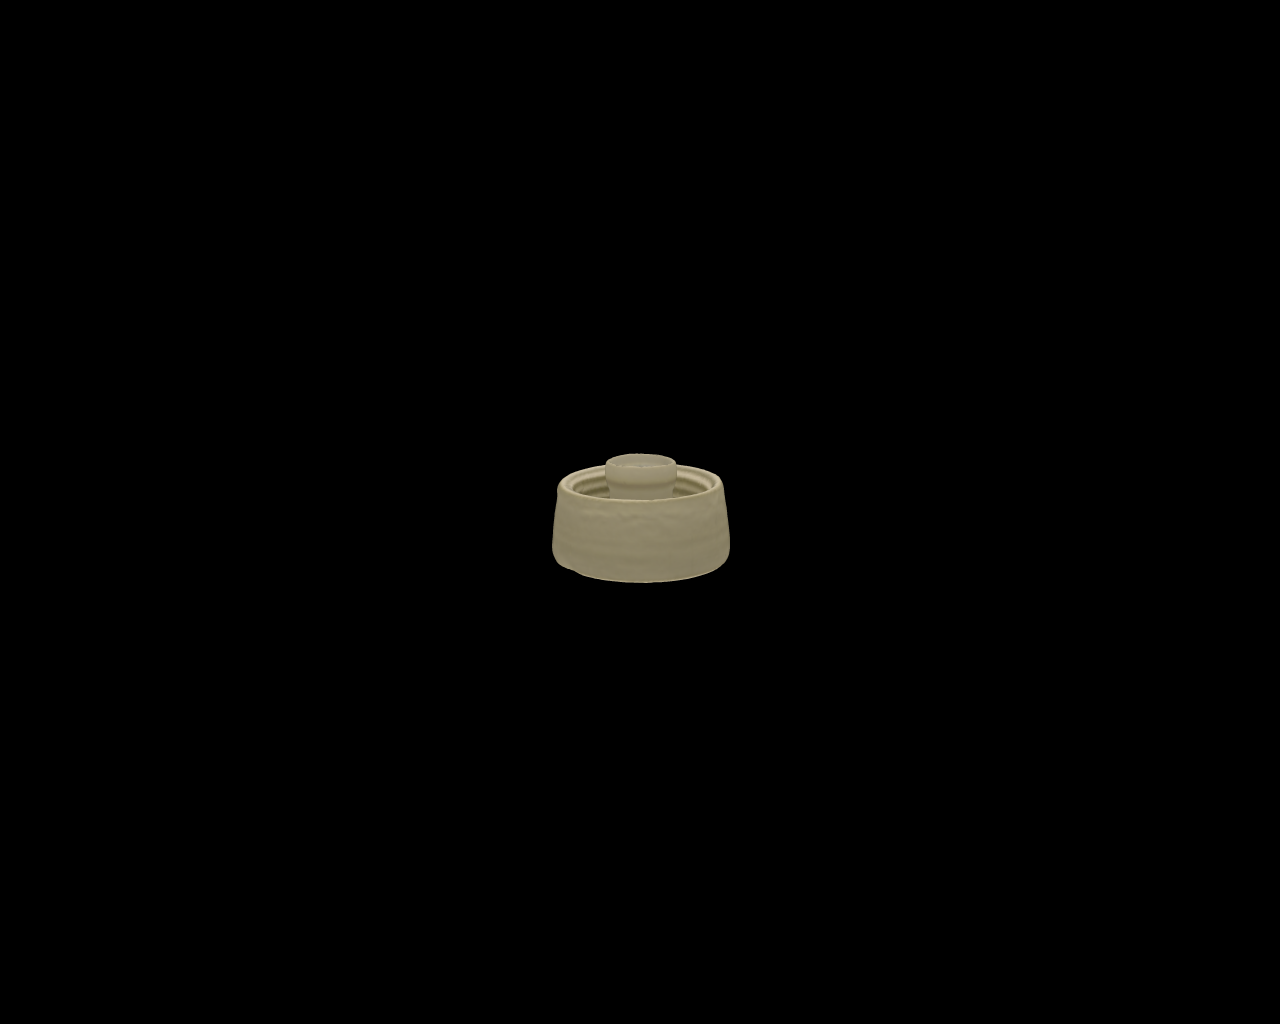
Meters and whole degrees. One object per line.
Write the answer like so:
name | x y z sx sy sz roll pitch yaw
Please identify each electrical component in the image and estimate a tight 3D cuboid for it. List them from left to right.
electrical component | 0.001 -0.003 0.650 0.108 0.060 0.108 0 16 0
